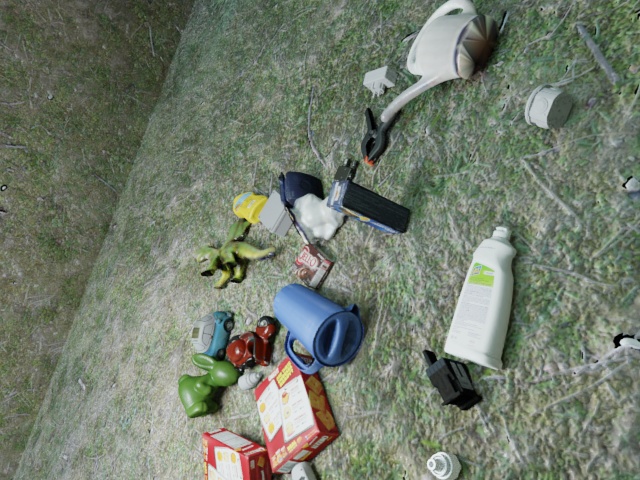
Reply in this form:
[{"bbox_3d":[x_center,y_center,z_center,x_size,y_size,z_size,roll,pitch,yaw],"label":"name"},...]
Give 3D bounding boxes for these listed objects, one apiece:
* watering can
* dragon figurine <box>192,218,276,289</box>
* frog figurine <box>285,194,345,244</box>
[{"bbox_3d":[0.286,-0.425,1.232,0.226,0.103,0.347,28,91,53],"label":"watering can"},{"bbox_3d":[-0.271,0.015,1.662,0.406,0.120,0.249,-22,45,31],"label":"dragon figurine"},{"bbox_3d":[0.004,-0.070,1.382,0.160,0.120,0.139,-29,66,-7],"label":"frog figurine"}]
